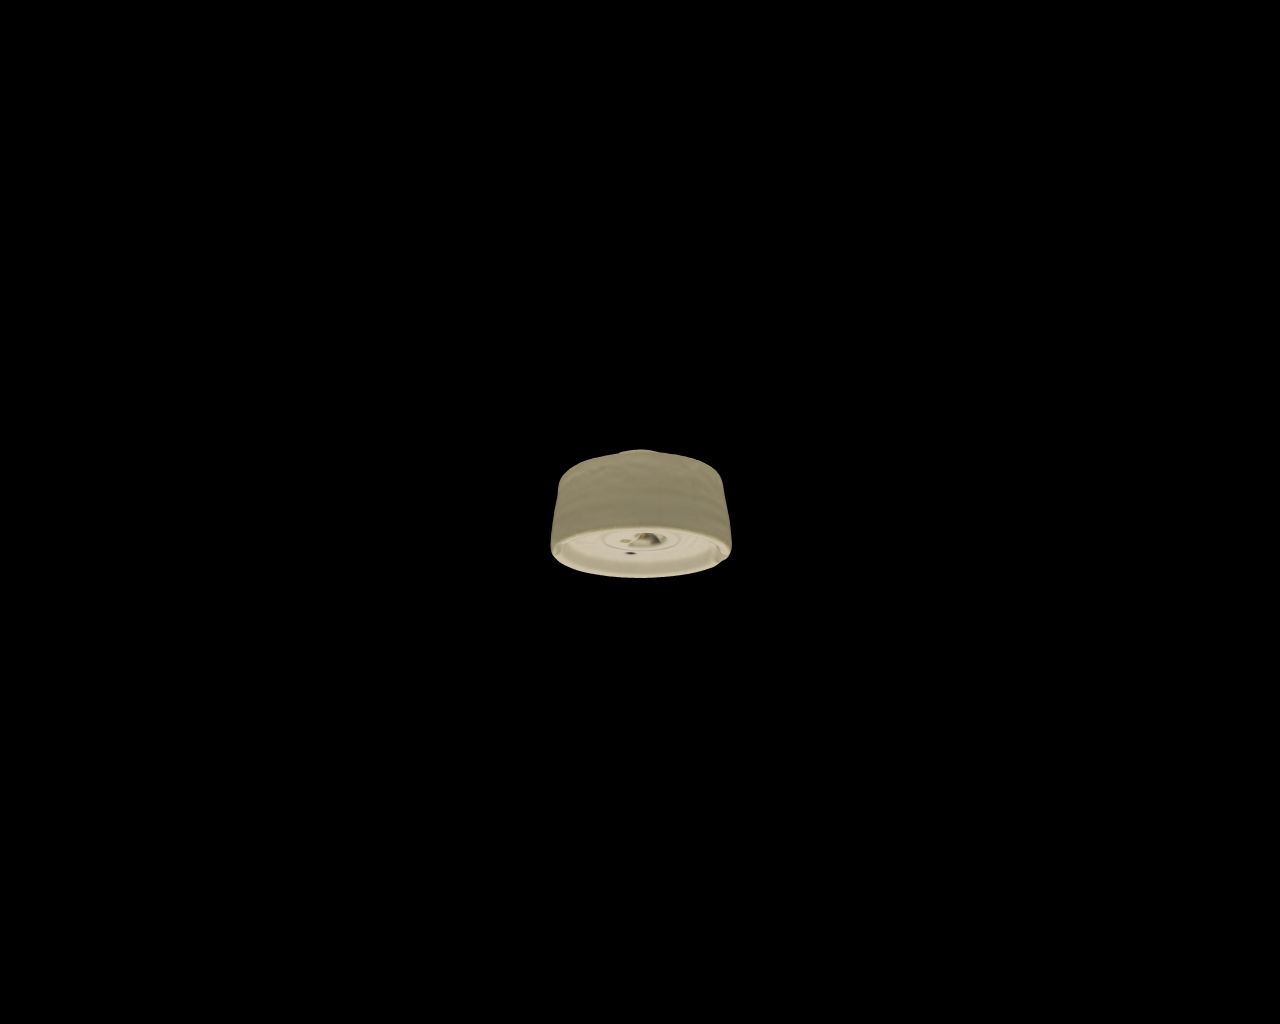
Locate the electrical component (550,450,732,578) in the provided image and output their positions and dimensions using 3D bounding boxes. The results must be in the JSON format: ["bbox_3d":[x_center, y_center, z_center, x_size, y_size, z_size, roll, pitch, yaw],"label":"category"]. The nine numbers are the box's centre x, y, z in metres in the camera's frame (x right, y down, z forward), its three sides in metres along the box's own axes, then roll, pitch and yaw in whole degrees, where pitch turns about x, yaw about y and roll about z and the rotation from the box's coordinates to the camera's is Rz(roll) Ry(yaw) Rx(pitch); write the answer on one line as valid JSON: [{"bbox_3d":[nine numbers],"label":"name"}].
[{"bbox_3d":[0.001,-0.003,0.650,0.108,0.060,0.108,0,-19,0],"label":"electrical component"}]
